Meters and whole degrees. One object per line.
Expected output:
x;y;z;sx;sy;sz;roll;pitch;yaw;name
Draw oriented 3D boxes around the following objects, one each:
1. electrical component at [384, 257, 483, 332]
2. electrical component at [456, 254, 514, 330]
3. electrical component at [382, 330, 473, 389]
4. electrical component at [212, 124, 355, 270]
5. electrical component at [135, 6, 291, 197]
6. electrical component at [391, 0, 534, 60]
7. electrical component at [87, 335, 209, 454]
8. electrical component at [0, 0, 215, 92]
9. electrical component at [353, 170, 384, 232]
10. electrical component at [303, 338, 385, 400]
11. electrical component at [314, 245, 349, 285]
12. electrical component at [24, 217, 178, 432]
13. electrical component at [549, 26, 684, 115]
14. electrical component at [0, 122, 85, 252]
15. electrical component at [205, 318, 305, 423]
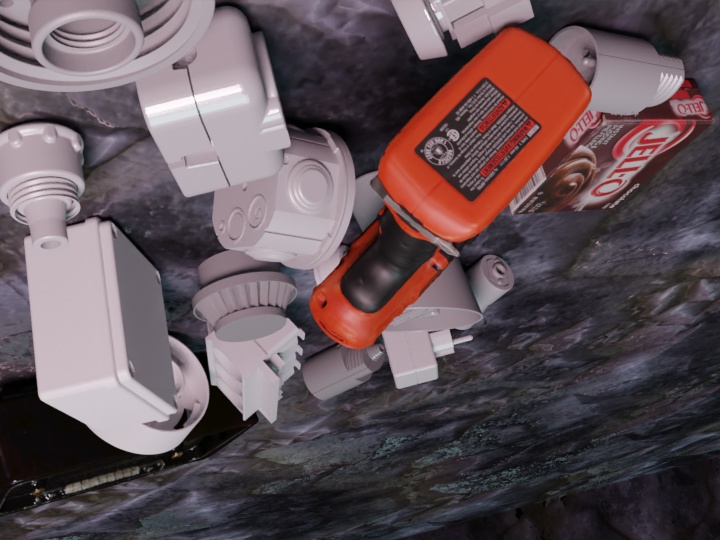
0.040;0.022;0.840;0.099;0.064;0.099;-13;159;-5;electrical component
0.098;0.016;0.901;0.044;0.044;0.065;1;149;-37;electrical component
0.060;0.060;0.951;0.077;0.065;0.047;-15;160;0;electrical component
-0.043;-0.042;0.598;0.051;0.080;0.080;8;150;-36;electrical component
-0.069;-0.080;0.517;0.059;0.053;0.095;-14;160;-1;electrical component
0.043;-0.126;0.487;0.055;0.048;0.066;-26;158;8;electrical component
-0.172;0.097;0.853;0.099;0.099;0.064;4;146;-41;electrical component
-0.107;-0.109;0.406;0.108;0.060;0.108;-13;159;-5;electrical component
0.018;-0.027;0.697;0.044;0.065;0.044;-13;160;-5;electrical component
-0.010;0.088;1.007;0.081;0.043;0.043;-29;155;33;electrical component
0.000;0.000;0.784;0.055;0.045;0.045;-21;159;19;electrical component
-0.163;0.038;0.682;0.056;0.108;0.108;-13;160;3;electrical component
0.145;-0.109;0.602;0.081;0.043;0.043;1;155;-36;electrical component
-0.161;-0.040;0.545;0.048;0.062;0.048;-13;159;-5;electrical component
-0.085;0.071;0.873;0.063;0.078;0.121;-40;167;-19;electrical component
